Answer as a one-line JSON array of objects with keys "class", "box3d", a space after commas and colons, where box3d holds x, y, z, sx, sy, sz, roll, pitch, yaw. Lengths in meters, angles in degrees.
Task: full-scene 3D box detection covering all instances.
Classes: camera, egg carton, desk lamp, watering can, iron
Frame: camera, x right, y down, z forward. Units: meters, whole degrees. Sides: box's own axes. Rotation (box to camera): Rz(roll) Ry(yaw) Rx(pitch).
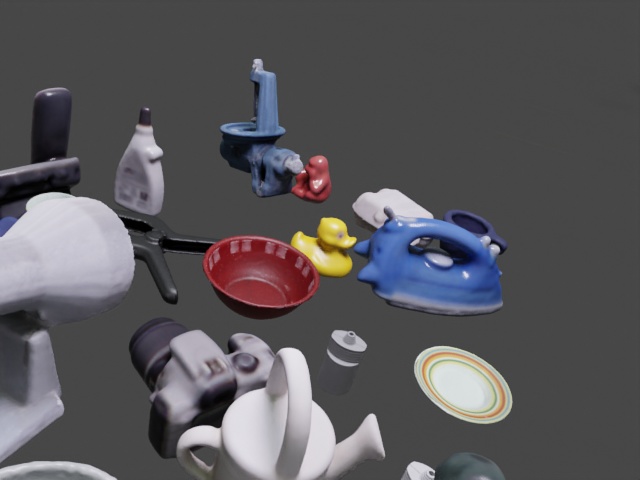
[{"class": "camera", "box3d": [-0.130, 0.134, 0.612, 0.144, 0.101, 0.136, -15, 44, -41]}, {"class": "egg carton", "box3d": [0.133, -0.035, 1.036, 0.107, 0.069, 0.150, -15, 43, -41]}, {"class": "desk lamp", "box3d": [-0.277, 0.079, 0.520, 0.117, 0.213, 0.204, 25, 32, 14]}, {"class": "watering can", "box3d": [-0.031, 0.177, 0.501, 0.173, 0.194, 0.100, -6, 38, -32]}, {"class": "iron", "box3d": [0.189, 0.030, 0.890, 0.258, 0.141, 0.118, 11, 32, -9]}]

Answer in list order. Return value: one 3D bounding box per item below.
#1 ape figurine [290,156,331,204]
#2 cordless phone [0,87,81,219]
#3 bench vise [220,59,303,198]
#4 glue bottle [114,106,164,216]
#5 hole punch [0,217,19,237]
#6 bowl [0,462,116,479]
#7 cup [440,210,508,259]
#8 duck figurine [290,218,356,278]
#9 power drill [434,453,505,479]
[{"class": "ape figurine", "box3d": [-0.010, -0.117, 1.075, 0.076, 0.092, 0.077, 9, 32, -12]}, {"class": "cordless phone", "box3d": [-0.414, -0.125, 0.805, 0.094, 0.185, 0.148, 31, 34, 22]}, {"class": "bench vise", "box3d": [-0.091, -0.203, 1.049, 0.207, 0.220, 0.122, 29, 33, 19]}, {"class": "glue bottle", "box3d": [-0.273, -0.122, 0.879, 0.078, 0.173, 0.037, 23, 32, 10]}, {"class": "hole punch", "box3d": [-0.340, 0.031, 0.683, 0.101, 0.091, 0.108, 6, 33, -17]}, {"class": "bowl", "box3d": [-0.211, 0.251, 0.412, 0.167, 0.075, 0.167, 12, 31, -7]}, {"class": "cup", "box3d": [0.256, 0.014, 0.994, 0.117, 0.095, 0.092, 28, 33, 18]}, {"class": "duck figurine", "box3d": [0.008, 0.003, 0.900, 0.104, 0.086, 0.077, 20, 31, 5]}, {"class": "power drill", "box3d": [0.089, 0.275, 0.390, 0.075, 0.208, 0.230, 18, 31, 2]}]
